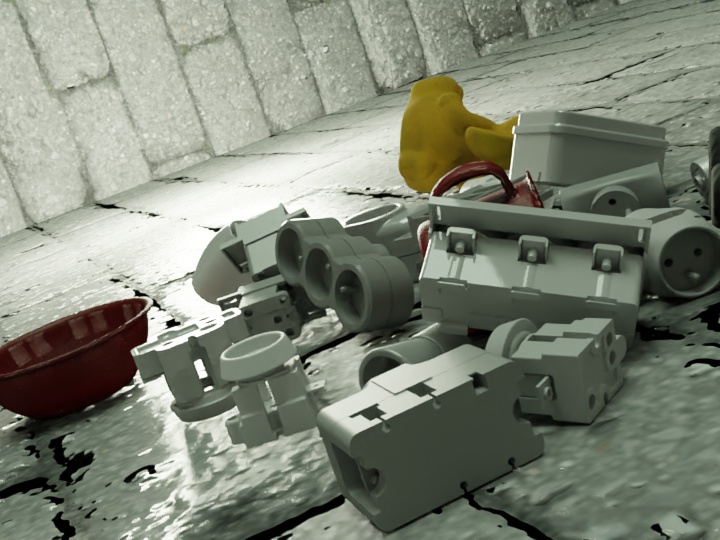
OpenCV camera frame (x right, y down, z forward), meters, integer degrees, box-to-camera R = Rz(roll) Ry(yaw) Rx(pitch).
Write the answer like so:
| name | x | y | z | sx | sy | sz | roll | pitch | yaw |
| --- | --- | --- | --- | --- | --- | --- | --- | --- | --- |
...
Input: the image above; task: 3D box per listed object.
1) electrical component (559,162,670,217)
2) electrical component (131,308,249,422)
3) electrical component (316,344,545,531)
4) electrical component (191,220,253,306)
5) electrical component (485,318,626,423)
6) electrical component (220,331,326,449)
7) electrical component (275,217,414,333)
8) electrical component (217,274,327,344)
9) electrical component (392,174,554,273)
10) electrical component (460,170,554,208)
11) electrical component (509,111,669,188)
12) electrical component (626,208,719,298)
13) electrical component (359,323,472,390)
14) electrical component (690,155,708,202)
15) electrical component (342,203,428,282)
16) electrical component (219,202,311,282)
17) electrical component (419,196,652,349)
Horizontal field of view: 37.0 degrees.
| name | x | y | z | sx | sy | sz | roll | pitch | yaw |
| --- | --- | --- | --- | --- | --- | --- | --- | --- | --- |
| electrical component | 0.193 | -0.047 | 0.812 | 0.077 | 0.043 | 0.079 | -15 | 13 | 17 |
| electrical component | -0.110 | 0.068 | 0.739 | 0.078 | 0.057 | 0.058 | -22 | 13 | -14 |
| electrical component | 0.031 | 0.076 | 0.513 | 0.089 | 0.050 | 0.056 | -23 | 13 | -17 |
| electrical component | -0.110 | -0.003 | 1.036 | 0.079 | 0.043 | 0.077 | 15 | -51 | -35 |
| electrical component | 0.097 | 0.049 | 0.547 | 0.055 | 0.048 | 0.066 | 0 | 22 | 36 |
| electrical component | -0.056 | 0.071 | 0.652 | 0.066 | 0.055 | 0.048 | -18 | 13 | 4 |
| electrical component | 0.000 | 0.000 | 0.814 | 0.074 | 0.052 | 0.138 | -6 | 25 | -33 |
| electrical component | -0.071 | 0.034 | 0.864 | 0.081 | 0.042 | 0.063 | -19 | 14 | 4 |
| electrical component | 0.091 | -0.027 | 0.810 | 0.079 | 0.063 | 0.121 | -10 | 9 | 34 |
| electrical component | 0.145 | -0.072 | 0.991 | 0.077 | 0.043 | 0.079 | -6 | 17 | 45 |
| electrical component | 0.190 | -0.096 | 0.896 | 0.113 | 0.057 | 0.078 | 5 | 4 | -22 |
| electrical component | 0.174 | -0.006 | 0.667 | 0.079 | 0.043 | 0.077 | -19 | 12 | -2 |
| electrical component | 0.036 | 0.055 | 0.622 | 0.044 | 0.044 | 0.065 | -8 | 12 | 41 |
| electrical component | 0.287 | -0.078 | 0.819 | 0.065 | 0.044 | 0.044 | -24 | 13 | 0 |
| electrical component | 0.020 | -0.020 | 0.917 | 0.095 | 0.059 | 0.054 | -12 | 14 | 27 |
| electrical component | -0.073 | -0.015 | 0.917 | 0.081 | 0.042 | 0.063 | -24 | 51 | 8 |
| electrical component | 0.098 | 0.003 | 0.609 | 0.121 | 0.078 | 0.063 | 7 | 51 | 14 |
